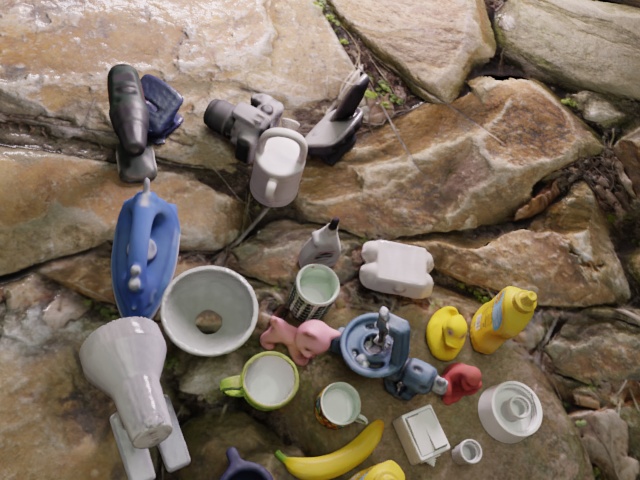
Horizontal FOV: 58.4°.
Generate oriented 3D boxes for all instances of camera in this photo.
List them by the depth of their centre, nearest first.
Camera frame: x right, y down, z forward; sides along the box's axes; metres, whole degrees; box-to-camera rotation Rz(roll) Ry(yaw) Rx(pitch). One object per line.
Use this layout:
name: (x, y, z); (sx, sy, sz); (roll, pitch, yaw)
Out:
camera: (-0.165, -0.260, 1.211); (0.137, 0.100, 0.143); (28, 60, 3)

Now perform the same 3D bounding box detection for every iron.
iron: (-0.311, 0.025, 1.000); (0.119, 0.141, 0.258); (4, 61, -11)

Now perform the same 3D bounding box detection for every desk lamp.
desk lamp: (-0.266, 0.241, 0.852); (0.118, 0.213, 0.203); (-19, 68, -22)

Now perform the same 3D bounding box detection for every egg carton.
egg carton: (0.152, 0.060, 1.132); (0.150, 0.069, 0.107); (10, 60, -8)

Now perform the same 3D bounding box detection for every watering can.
watering can: (-0.080, -0.161, 1.124); (0.101, 0.194, 0.173); (-4, 63, -15)

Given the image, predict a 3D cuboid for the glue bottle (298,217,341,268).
glue bottle: (0.010, 0.004, 1.068); (0.078, 0.173, 0.037); (-11, 65, -18)

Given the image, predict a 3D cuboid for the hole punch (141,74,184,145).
hole punch: (-0.344, -0.269, 1.180); (0.108, 0.091, 0.101); (34, 60, 6)

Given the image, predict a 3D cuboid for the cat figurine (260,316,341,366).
cat figurine: (-0.034, 0.166, 1.002); (0.128, 0.117, 0.067); (24, 59, 1)

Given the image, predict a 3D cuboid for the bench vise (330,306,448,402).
bench vise: (0.133, 0.182, 0.975); (0.207, 0.219, 0.121); (15, 60, -5)

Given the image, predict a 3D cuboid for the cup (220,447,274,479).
cup: (-0.122, 0.382, 0.879); (0.092, 0.095, 0.117); (-17, 67, -21)

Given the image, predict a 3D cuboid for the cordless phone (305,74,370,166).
cordless phone: (0.039, -0.262, 1.212); (0.094, 0.185, 0.148); (32, 60, 6)

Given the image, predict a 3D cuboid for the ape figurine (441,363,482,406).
ape figurine: (0.261, 0.256, 1.039); (0.078, 0.092, 0.076); (14, 60, -5)

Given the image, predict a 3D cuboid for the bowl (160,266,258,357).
bowl: (-0.194, 0.134, 1.007); (0.167, 0.074, 0.167); (6, 61, -10)

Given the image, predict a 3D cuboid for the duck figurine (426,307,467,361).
duck figurine: (0.250, 0.169, 1.087); (0.077, 0.086, 0.104); (16, 60, -4)

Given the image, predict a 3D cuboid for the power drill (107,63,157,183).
power drill: (-0.351, -0.202, 1.074); (0.076, 0.208, 0.229); (-10, 65, -18)
